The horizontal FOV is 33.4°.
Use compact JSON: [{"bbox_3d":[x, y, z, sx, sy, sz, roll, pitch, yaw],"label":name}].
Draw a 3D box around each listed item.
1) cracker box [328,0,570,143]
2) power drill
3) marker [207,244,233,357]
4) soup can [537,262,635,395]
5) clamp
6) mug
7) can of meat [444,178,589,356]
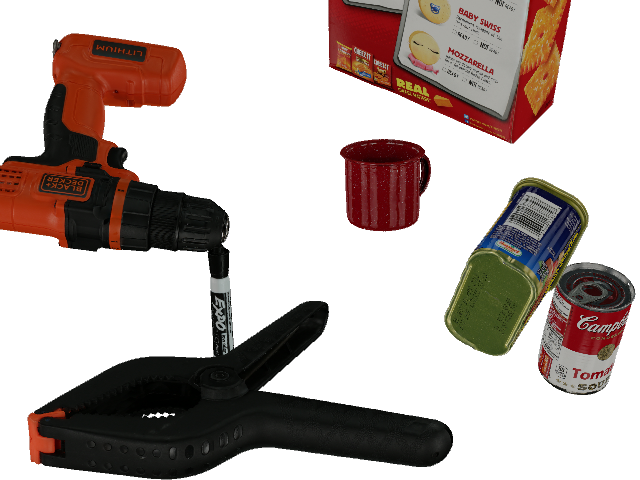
[{"bbox_3d":[0.088,-0.193,0.727,0.164,0.214,0.072,28,50,27],"label":"cracker box"},{"bbox_3d":[-0.152,-0.073,0.812,0.184,0.187,0.057,9,-41,-4],"label":"power drill"},{"bbox_3d":[-0.088,0.060,0.944,0.020,0.121,0.020,-1,23,0],"label":"marker"},{"bbox_3d":[0.237,0.080,0.963,0.068,0.102,0.068,3,35,-2],"label":"soup can"},{"bbox_3d":[-0.054,0.084,0.587,0.209,0.036,0.165,-5,24,-17],"label":"clamp"},{"bbox_3d":[0.078,-0.064,1.192,0.117,0.081,0.093,-20,28,-38],"label":"mug"},{"bbox_3d":[0.135,0.021,0.745,0.057,0.102,0.083,30,51,15],"label":"can of meat"}]
